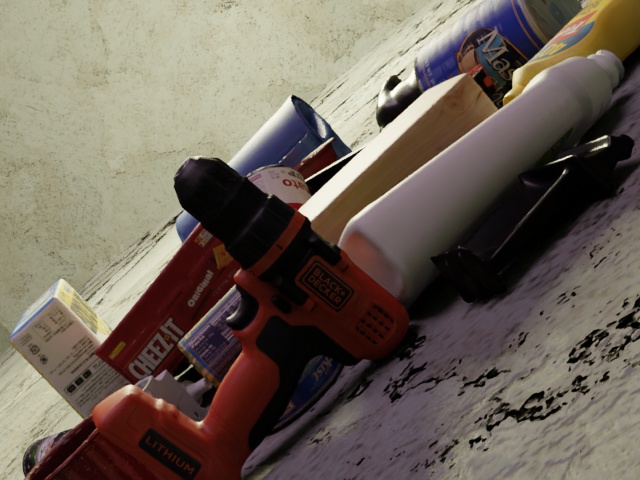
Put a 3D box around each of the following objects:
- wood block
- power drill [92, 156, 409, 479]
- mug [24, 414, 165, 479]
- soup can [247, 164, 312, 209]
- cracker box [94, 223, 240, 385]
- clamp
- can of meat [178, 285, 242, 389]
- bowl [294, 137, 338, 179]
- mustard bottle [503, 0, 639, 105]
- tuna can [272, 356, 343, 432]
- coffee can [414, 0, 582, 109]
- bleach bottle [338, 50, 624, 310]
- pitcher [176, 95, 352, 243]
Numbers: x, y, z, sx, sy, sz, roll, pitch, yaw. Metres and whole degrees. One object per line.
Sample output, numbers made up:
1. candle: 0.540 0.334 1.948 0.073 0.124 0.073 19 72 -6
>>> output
1. wood block: 0.056 -0.026 0.840 0.206 0.091 0.090 -44 10 -14
2. power drill: -0.061 0.063 0.691 0.187 0.184 0.057 -51 9 0
3. mug: -0.154 0.176 0.791 0.117 0.081 0.093 -45 10 -20
4. soup can: -0.031 -0.008 0.929 0.069 0.068 0.102 -38 47 18
5. cracker box: -0.125 0.062 1.047 0.164 0.072 0.214 -51 -1 -2
6. clamp: 0.069 -0.088 0.980 0.210 0.036 0.165 -39 15 -13
7. can of meat: -0.060 0.079 0.850 0.084 0.057 0.102 -46 -19 -6
8. bowl: -0.031 -0.046 1.214 0.162 0.055 0.162 -38 5 3
9. mustard bottle: 0.214 -0.151 0.878 0.191 0.058 0.096 -45 11 -16
10. tuna can: -0.025 0.099 0.773 0.086 0.033 0.086 -39 9 7
11. coffee can: 0.175 -0.181 1.024 0.141 0.103 0.102 -33 13 41
12. bleach bottle: 0.125 -0.053 0.768 0.250 0.068 0.103 -39 -12 -19
13. pitcher: -0.075 -0.063 1.399 0.243 0.149 0.145 -43 49 14
